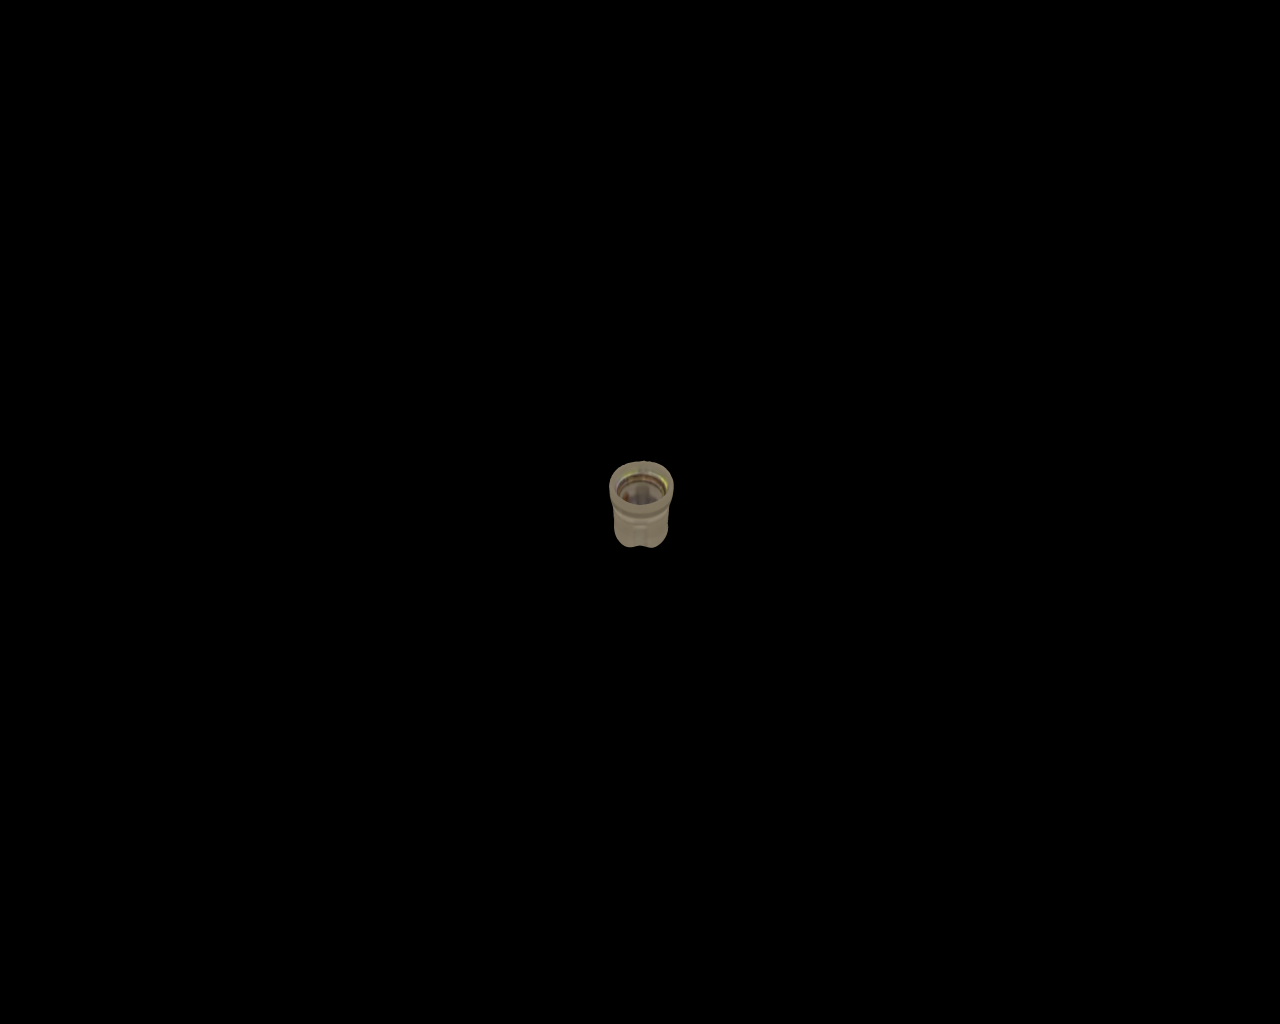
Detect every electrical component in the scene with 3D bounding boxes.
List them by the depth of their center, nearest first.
[{"bbox_3d":[0.001,-0.003,0.650,0.040,0.040,0.046,0,-43,0],"label":"electrical component"}]
